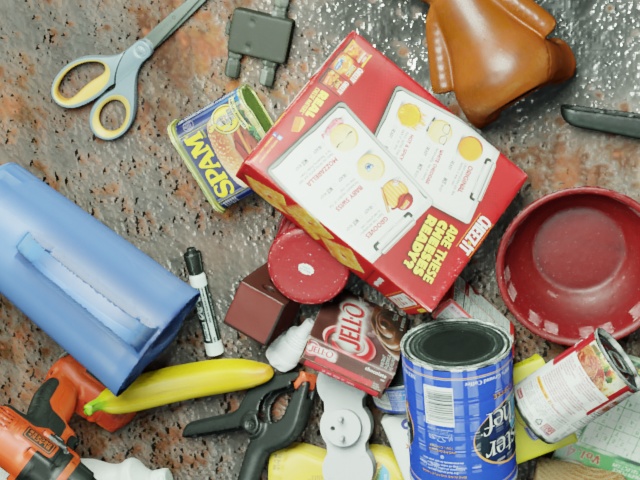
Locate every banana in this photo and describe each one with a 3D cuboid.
[{"bbox_3d":[-0.148,0.156,1.127,0.197,0.070,0.037,-13,106,-8],"label":"banana"}]

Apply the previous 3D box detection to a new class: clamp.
[{"bbox_3d":[-0.063,0.209,1.133,0.172,0.039,0.120,-38,69,20],"label":"clamp"},{"bbox_3d":[0.348,-0.115,0.966,0.210,0.036,0.165,36,111,-7],"label":"clamp"}]

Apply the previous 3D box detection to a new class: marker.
[{"bbox_3d":[-0.123,0.064,1.123,0.020,0.020,0.121,-7,109,12],"label":"marker"}]

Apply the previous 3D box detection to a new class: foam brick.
[{"bbox_3d":[-0.053,0.064,1.075,0.053,0.078,0.051,28,110,9],"label":"foam brick"}]

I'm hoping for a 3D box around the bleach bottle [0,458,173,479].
[{"bbox_3d":[-0.290,0.288,1.212,0.251,0.068,0.102,-12,107,11],"label":"bleach bottle"}]

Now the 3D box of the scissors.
[{"bbox_3d":[-0.171,-0.167,1.048,0.202,0.016,0.096,-21,107,16],"label":"scissors"}]

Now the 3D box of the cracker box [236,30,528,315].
[{"bbox_3d":[0.056,-0.059,0.983,0.213,0.072,0.164,39,76,-6],"label":"cracker box"}]

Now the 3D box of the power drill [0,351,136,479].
[{"bbox_3d":[-0.253,0.204,1.107,0.184,0.187,0.057,39,110,-4],"label":"power drill"}]

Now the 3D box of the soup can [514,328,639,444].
[{"bbox_3d":[0.240,0.138,1.002,0.102,0.068,0.068,-39,100,23],"label":"soup can"}]

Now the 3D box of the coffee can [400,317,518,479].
[{"bbox_3d":[0.130,0.157,0.990,0.103,0.102,0.140,-2,111,10],"label":"coffee can"}]

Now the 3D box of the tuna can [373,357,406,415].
[{"bbox_3d":[0.092,0.141,1.078,0.086,0.086,0.034,-12,108,14],"label":"tuna can"}]

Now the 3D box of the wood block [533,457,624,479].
[{"bbox_3d":[0.251,0.342,1.111,0.090,0.090,0.206,10,117,9],"label":"wood block"}]

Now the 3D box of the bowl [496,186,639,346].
[{"bbox_3d":[0.250,0.018,1.022,0.162,0.055,0.162,3,111,8],"label":"bowl"}]

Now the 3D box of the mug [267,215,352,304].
[{"bbox_3d":[-0.007,0.001,1.046,0.093,0.081,0.117,-4,109,11],"label":"mug"}]

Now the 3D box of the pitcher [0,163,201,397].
[{"bbox_3d":[-0.250,0.033,1.062,0.243,0.144,0.149,38,131,1],"label":"pitcher"}]

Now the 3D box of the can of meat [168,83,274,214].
[{"bbox_3d":[-0.084,-0.090,1.040,0.084,0.057,0.102,-27,104,15],"label":"can of meat"}]

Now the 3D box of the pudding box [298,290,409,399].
[{"bbox_3d":[0.035,0.099,1.057,0.090,0.113,0.039,25,116,0],"label":"pudding box"}]

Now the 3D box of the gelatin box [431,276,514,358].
[{"bbox_3d":[0.151,0.080,1.052,0.089,0.073,0.030,41,112,-7],"label":"gelatin box"}]

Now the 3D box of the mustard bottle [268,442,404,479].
[{"bbox_3d":[0.043,0.268,1.147,0.192,0.058,0.096,-1,95,10],"label":"mustard bottle"}]

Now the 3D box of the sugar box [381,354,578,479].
[{"bbox_3d":[0.160,0.191,1.082,0.176,0.048,0.093,-23,86,5],"label":"sugar box"}]
